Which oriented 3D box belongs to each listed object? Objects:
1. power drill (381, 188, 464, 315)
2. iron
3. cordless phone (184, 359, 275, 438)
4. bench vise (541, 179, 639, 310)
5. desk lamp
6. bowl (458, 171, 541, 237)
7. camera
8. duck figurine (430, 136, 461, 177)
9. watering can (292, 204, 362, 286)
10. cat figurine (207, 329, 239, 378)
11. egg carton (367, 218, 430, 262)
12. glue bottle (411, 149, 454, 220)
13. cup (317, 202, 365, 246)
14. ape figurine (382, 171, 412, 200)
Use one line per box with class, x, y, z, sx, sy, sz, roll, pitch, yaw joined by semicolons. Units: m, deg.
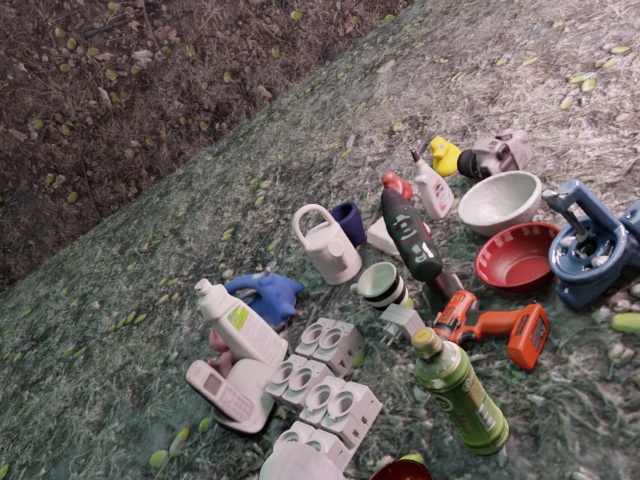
power drill;0.186;0.027;1.057;0.075;0.209;0.229;-30;28;9
iron;-0.171;0.141;1.342;0.257;0.142;0.119;-18;32;29
cordless phone;-0.166;0.270;1.087;0.094;0.185;0.148;-16;33;32
bench vise;0.420;-0.025;0.870;0.208;0.220;0.121;-43;29;-15
desk lamp;-0.025;0.392;0.709;0.117;0.214;0.203;-11;36;38
bowl;0.365;-0.059;1.141;0.167;0.075;0.167;-26;29;16
camera;0.384;-0.191;1.298;0.143;0.101;0.136;-45;29;-19
duck figurine;0.310;-0.222;1.445;0.077;0.086;0.105;-13;35;35
watering can;0.014;0.003;1.299;0.172;0.194;0.101;3;46;50
cat figurine;-0.211;0.240;1.256;0.067;0.118;0.128;-18;32;29
egg carton;0.175;-0.012;1.280;0.107;0.069;0.150;-41;28;-12
glue bottle;0.242;-0.132;1.282;0.037;0.173;0.078;-3;41;45
cup;0.058;-0.025;1.402;0.117;0.095;0.091;-26;29;17
ape figurine;0.185;-0.132;1.433;0.076;0.092;0.077;-32;28;6
